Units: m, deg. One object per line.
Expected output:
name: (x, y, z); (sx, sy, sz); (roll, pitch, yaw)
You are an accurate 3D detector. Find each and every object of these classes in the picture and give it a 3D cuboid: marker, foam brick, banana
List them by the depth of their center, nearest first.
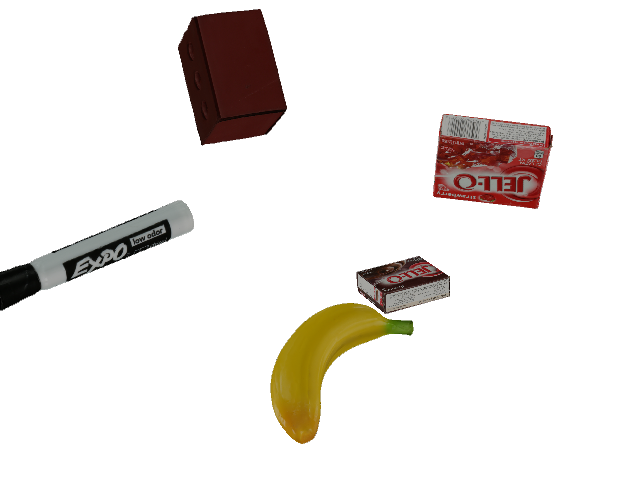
marker: (-0.122, 0.007, 0.567); (0.120, 0.020, 0.020); (-24, 13, -31)
foam brick: (-0.062, -0.114, 0.744); (0.051, 0.078, 0.053); (-11, -11, -21)
banana: (0.004, 0.088, 0.798); (0.070, 0.037, 0.197); (9, 24, 25)

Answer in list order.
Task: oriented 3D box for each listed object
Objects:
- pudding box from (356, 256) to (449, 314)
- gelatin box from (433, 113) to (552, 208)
pudding box: (0.122, 0.065, 1.582); (0.113, 0.039, 0.090); (-16, 24, -21)
gelatin box: (0.139, -0.063, 0.870); (0.089, 0.030, 0.073); (8, -38, 8)
